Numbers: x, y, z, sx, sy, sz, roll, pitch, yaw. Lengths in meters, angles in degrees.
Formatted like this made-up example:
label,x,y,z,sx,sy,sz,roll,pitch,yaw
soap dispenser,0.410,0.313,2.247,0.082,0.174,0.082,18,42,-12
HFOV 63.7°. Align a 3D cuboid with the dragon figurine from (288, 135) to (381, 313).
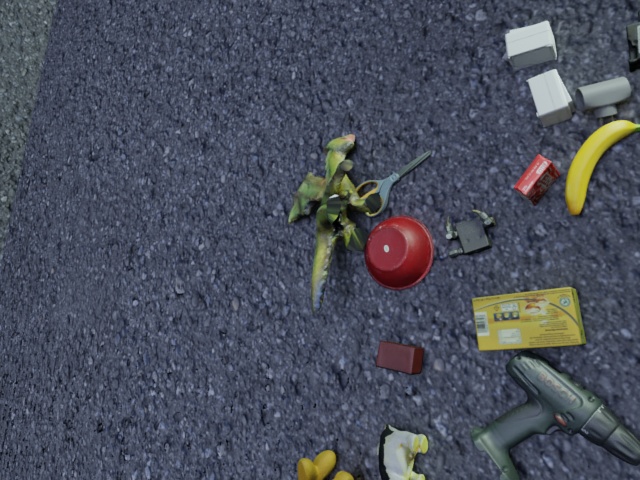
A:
label,x,y,z,sx,sy,sz,roll,pitch,yaw
dragon figurine,0.004,-0.059,1.166,0.244,0.121,0.412,14,80,60
